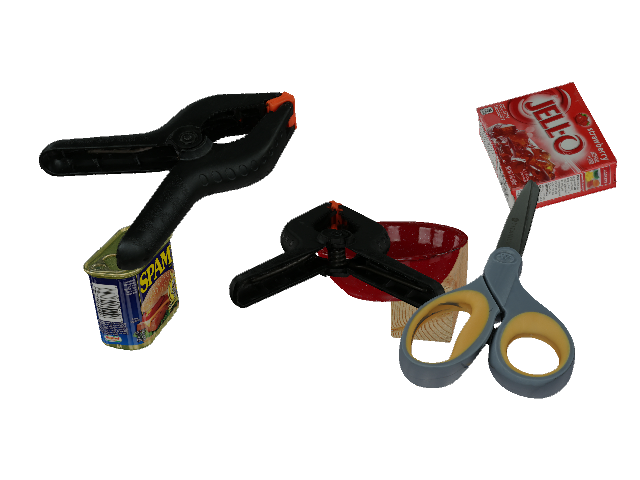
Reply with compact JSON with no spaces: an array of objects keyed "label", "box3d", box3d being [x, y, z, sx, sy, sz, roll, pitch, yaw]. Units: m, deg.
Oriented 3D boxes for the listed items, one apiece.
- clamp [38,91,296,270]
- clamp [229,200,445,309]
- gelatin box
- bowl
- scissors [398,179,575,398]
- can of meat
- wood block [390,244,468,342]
[{"label":"clamp","box3d":[-0.096,-0.057,0.703,0.171,0.039,0.120,-35,62,-29]},{"label":"clamp","box3d":[0.023,0.013,0.893,0.164,0.036,0.210,5,20,6]},{"label":"gelatin box","box3d":[0.155,-0.066,0.739,0.073,0.089,0.030,-15,-43,2]},{"label":"bowl","box3d":[0.070,0.024,1.089,0.162,0.055,0.162,-3,13,1]},{"label":"scissors","box3d":[0.116,0.024,0.587,0.096,0.016,0.201,21,40,28]},{"label":"can of meat","box3d":[-0.176,0.044,1.019,0.057,0.084,0.102,4,27,17]},{"label":"wood block","box3d":[0.168,0.067,1.620,0.091,0.090,0.206,4,23,12]}]
